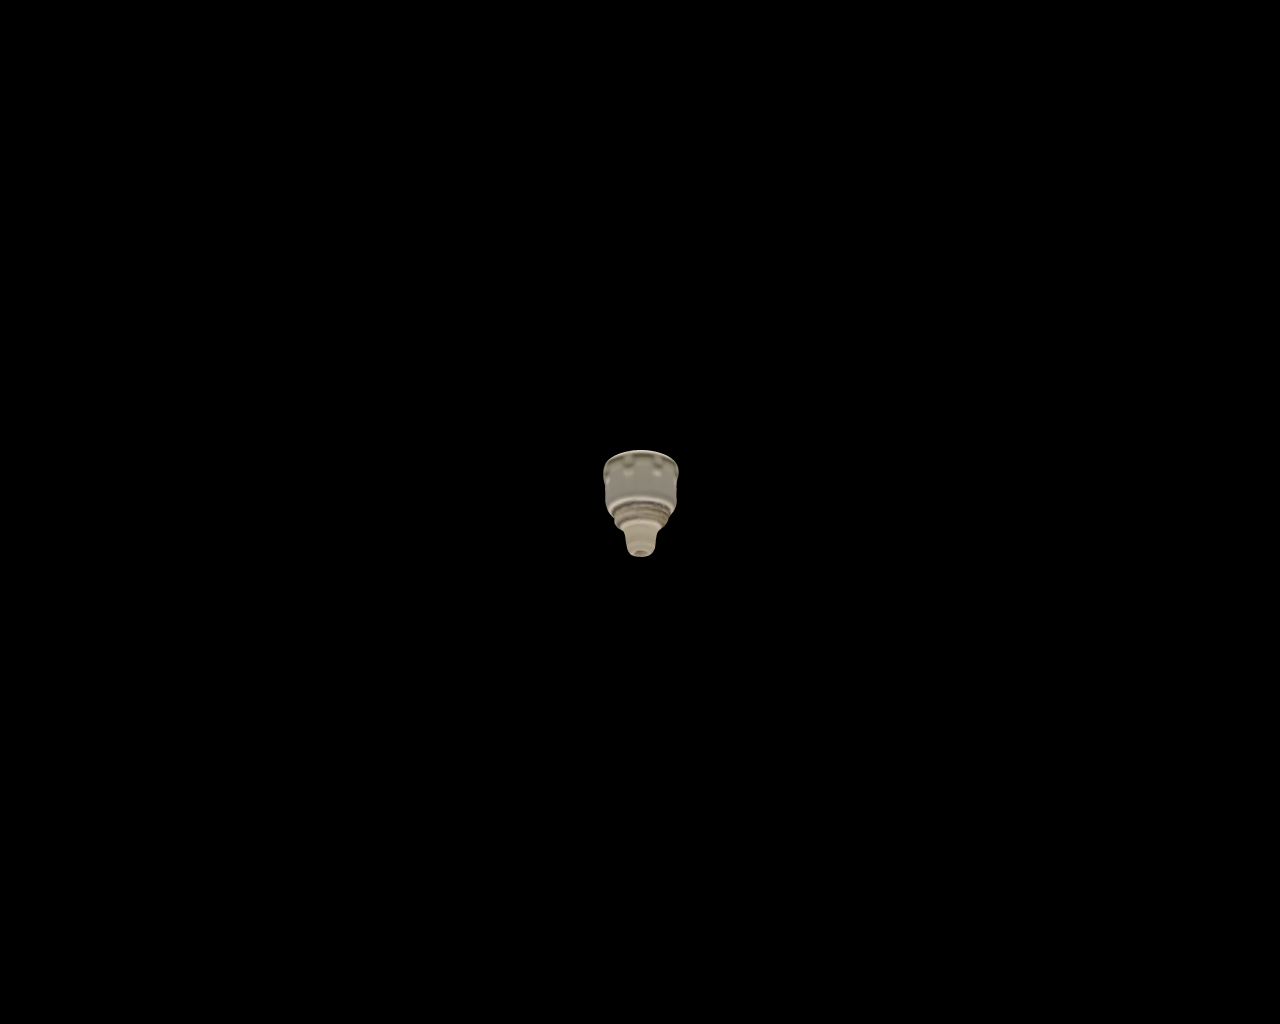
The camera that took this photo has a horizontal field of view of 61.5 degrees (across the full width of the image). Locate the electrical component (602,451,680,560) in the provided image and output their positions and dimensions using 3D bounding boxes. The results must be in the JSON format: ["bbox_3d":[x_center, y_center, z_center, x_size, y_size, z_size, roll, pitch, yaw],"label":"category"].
[{"bbox_3d":[0.001,-0.003,0.650,0.048,0.062,0.048,0,-22,0],"label":"electrical component"}]
